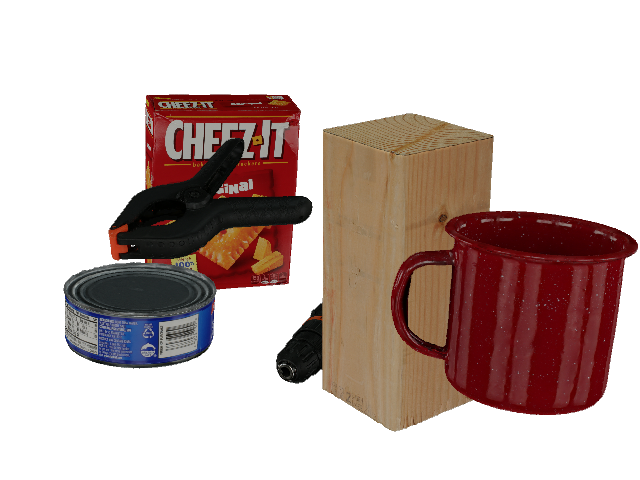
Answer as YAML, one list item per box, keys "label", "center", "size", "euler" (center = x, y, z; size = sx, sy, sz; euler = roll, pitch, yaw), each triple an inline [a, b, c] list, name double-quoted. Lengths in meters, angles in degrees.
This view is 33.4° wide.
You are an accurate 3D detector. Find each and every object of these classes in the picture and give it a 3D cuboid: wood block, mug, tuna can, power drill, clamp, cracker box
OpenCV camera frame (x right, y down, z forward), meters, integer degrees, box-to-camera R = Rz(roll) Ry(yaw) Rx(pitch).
- label: "wood block"
  center: [0.062, 0.021, 0.786]
  size: [0.090, 0.206, 0.090]
  euler: [-14, 25, -35]
- label: "mug"
  center: [0.093, 0.034, 0.531]
  size: [0.117, 0.081, 0.093]
  euler: [3, 14, -3]
- label: "tuna can"
  center: [-0.103, 0.042, 0.610]
  size: [0.086, 0.034, 0.086]
  euler: [3, 17, -1]
- label: "power drill"
  center: [0.067, 0.110, 1.110]
  size: [0.188, 0.057, 0.184]
  euler: [11, 27, 26]
- label: "clamp"
  center: [-0.106, -0.034, 0.915]
  size: [0.171, 0.039, 0.120]
  euler: [-17, 39, -22]
- label: "cracker box"
  center: [-0.112, -0.051, 1.194]
  size: [0.164, 0.214, 0.072]
  euler: [-2, 24, -17]
